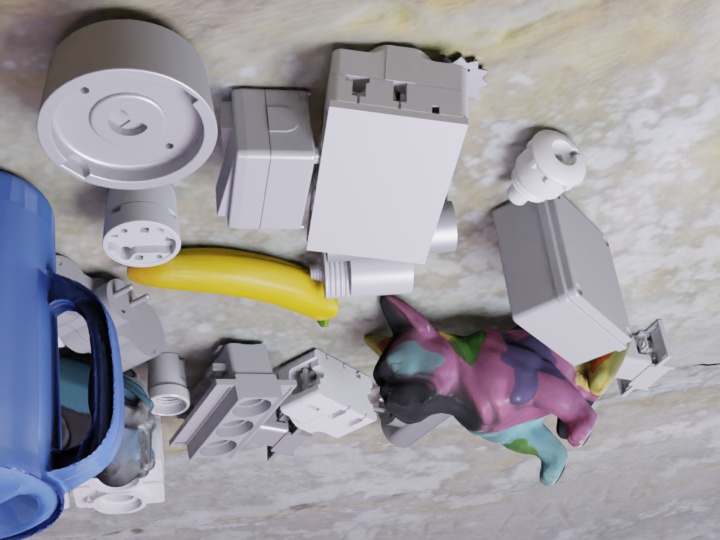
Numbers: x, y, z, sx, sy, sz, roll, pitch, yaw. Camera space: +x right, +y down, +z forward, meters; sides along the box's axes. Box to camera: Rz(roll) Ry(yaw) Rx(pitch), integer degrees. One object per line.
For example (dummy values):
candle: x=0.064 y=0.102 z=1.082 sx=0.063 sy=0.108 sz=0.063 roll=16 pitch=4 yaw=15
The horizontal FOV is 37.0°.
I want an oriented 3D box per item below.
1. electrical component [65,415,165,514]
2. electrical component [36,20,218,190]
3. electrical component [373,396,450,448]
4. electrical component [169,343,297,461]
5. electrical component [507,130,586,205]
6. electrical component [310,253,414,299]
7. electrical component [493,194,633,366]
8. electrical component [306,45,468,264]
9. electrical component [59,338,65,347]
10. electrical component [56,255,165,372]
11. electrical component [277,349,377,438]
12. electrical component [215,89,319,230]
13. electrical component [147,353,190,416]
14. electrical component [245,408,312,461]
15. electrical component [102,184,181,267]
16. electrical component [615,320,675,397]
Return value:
electrical component: x=-0.293 y=0.199 z=1.083 sx=0.186 sy=0.060 sz=0.105 roll=-2 pitch=145 yaw=-9
electrical component: x=-0.145 y=-0.107 z=0.673 sx=0.108 sy=0.060 sz=0.108 roll=-6 pitch=145 yaw=-4
electrical component: x=0.045 y=0.141 z=1.085 sx=0.079 sy=0.043 sz=0.077 roll=16 pitch=138 yaw=-31
electrical component: x=-0.122 y=0.122 z=1.000 sx=0.079 sy=0.063 sz=0.121 roll=4 pitch=144 yaw=-31
electrical component: x=0.134 y=-0.071 z=0.801 sx=0.048 sy=0.048 sz=0.062 roll=11 pitch=148 yaw=-26
electrical component: x=0.000 y=0.000 z=0.873 sx=0.081 sy=0.043 sz=0.043 roll=-3 pitch=145 yaw=-7
electrical component: x=0.161 y=0.006 z=0.859 sx=0.056 sy=0.108 sz=0.109 roll=-25 pitch=142 yaw=27
electrical component: x=0.016 y=-0.077 z=0.743 sx=0.089 sy=0.061 sz=0.150 roll=7 pitch=144 yaw=-5
electrical component: x=-0.277 y=0.051 z=0.891 sx=0.065 sy=0.044 sz=0.044 roll=-8 pitch=146 yaw=-9
electrical component: x=-0.204 y=0.031 z=0.866 sx=0.074 sy=0.052 sz=0.138 roll=-25 pitch=143 yaw=23
electrical component: x=-0.035 y=0.122 z=1.034 sx=0.056 sy=0.050 sz=0.089 roll=-28 pitch=141 yaw=26
electrical component: x=-0.068 y=-0.071 z=0.741 sx=0.061 sy=0.061 sz=0.096 roll=0 pitch=145 yaw=-12
electrical component: x=-0.176 y=0.104 z=0.983 sx=0.040 sy=0.046 sz=0.040 roll=-6 pitch=145 yaw=-4
electrical component: x=-0.087 y=0.154 z=1.078 sx=0.064 sy=0.042 sz=0.081 roll=13 pitch=139 yaw=-26
electrical component: x=-0.159 y=-0.037 z=0.783 sx=0.055 sy=0.047 sz=0.055 roll=-6 pitch=145 yaw=-4
electrical component: x=0.265 y=0.086 z=1.054 sx=0.064 sy=0.042 sz=0.081 roll=9 pitch=141 yaw=-21
